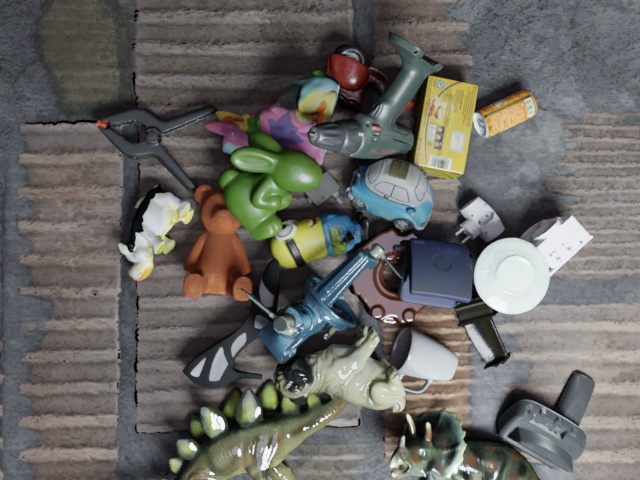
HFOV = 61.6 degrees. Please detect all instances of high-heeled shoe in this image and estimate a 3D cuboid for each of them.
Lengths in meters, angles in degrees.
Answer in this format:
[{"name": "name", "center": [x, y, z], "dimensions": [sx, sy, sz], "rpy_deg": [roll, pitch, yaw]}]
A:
[{"name": "high-heeled shoe", "center": [-0.155, 0.146, 0.956], "dimensions": [0.145, 0.086, 0.248], "rpy_deg": [10, 91, -2]}]

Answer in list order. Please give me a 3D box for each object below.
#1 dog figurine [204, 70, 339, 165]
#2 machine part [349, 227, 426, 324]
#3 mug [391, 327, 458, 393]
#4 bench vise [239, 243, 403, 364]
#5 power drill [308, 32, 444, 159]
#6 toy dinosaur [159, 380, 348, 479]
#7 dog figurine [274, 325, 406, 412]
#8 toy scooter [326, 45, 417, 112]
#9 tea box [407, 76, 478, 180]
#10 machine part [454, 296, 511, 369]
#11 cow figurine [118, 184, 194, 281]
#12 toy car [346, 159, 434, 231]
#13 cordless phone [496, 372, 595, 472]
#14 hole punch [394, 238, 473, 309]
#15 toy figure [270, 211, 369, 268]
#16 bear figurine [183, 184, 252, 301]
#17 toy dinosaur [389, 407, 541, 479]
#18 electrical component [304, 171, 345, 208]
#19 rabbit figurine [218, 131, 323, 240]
[{"name": "dog figurine", "center": [-0.086, -0.213, 0.946], "dimensions": [0.219, 0.108, 0.191], "rpy_deg": [10, 123, -1]}, {"name": "machine part", "center": [0.137, 0.065, 0.986], "dimensions": [0.179, 0.056, 0.179], "rpy_deg": [0, 86, -3]}, {"name": "mug", "center": [0.190, 0.224, 0.971], "dimensions": [0.107, 0.081, 0.109], "rpy_deg": [18, 83, -10]}, {"name": "bench vise", "center": [0.010, 0.092, 0.888], "dimensions": [0.240, 0.223, 0.129], "rpy_deg": [-45, 62, 10]}, {"name": "power drill", "center": [0.102, -0.225, 0.885], "dimensions": [0.086, 0.232, 0.207], "rpy_deg": [38, 112, 37]}, {"name": "toy dinosaur", "center": [-0.114, 0.357, 0.941], "dimensions": [0.471, 0.105, 0.198], "rpy_deg": [-19, 84, -14]}, {"name": "dog figurine", "center": [0.034, 0.252, 0.922], "dimensions": [0.191, 0.121, 0.172], "rpy_deg": [-28, 75, -7]}, {"name": "toy scooter", "center": [0.080, -0.265, 0.990], "dimensions": [0.184, 0.075, 0.135], "rpy_deg": [26, 89, -6]}, {"name": "tea box", "center": [0.224, -0.206, 0.994], "dimensions": [0.098, 0.068, 0.169], "rpy_deg": [12, 86, -4]}, {"name": "machine part", "center": [0.304, 0.168, 0.988], "dimensions": [0.084, 0.039, 0.138], "rpy_deg": [-21, 96, 26]}, {"name": "cow figurine", "center": [-0.309, -0.015, 0.963], "dimensions": [0.098, 0.068, 0.167], "rpy_deg": [32, 83, 5]}, {"name": "toy car", "center": [0.135, -0.095, 0.956], "dimensions": [0.162, 0.102, 0.109], "rpy_deg": [23, 55, 2]}, {"name": "cordless phone", "center": [0.427, 0.312, 0.988], "dimensions": [0.147, 0.088, 0.184], "rpy_deg": [30, 76, -1]}, {"name": "hole punch", "center": [0.200, 0.055, 0.922], "dimensions": [0.142, 0.092, 0.115], "rpy_deg": [8, 81, -2]}, {"name": "toy figure", "center": [-0.002, -0.002, 0.971], "dimensions": [0.180, 0.082, 0.089], "rpy_deg": [-9, 86, -5]}, {"name": "bear figurine", "center": [-0.172, 0.000, 0.942], "dimensions": [0.120, 0.132, 0.195], "rpy_deg": [8, 93, -13]}, {"name": "toy dinosaur", "center": [0.295, 0.419, 0.954], "dimensions": [0.405, 0.131, 0.192], "rpy_deg": [15, 87, -8]}, {"name": "electrical component", "center": [0.002, -0.093, 1.003], "dimensions": [0.063, 0.021, 0.094], "rpy_deg": [-42, 91, -3]}, {"name": "rabbit figurine", "center": [-0.077, -0.108, 0.905], "dimensions": [0.170, 0.121, 0.159], "rpy_deg": [-24, 115, 34]}]
